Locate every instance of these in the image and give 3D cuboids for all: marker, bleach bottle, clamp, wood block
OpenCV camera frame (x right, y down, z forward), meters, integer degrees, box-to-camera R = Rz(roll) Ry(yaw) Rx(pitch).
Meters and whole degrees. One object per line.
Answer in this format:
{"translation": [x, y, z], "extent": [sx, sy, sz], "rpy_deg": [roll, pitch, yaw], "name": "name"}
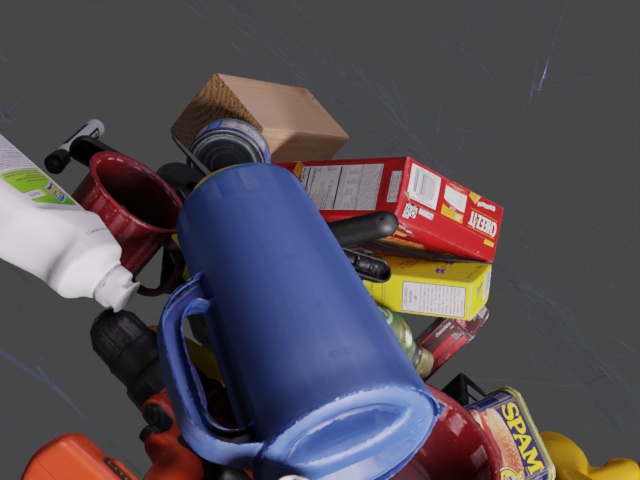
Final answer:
{"translation": [-0.228, -0.087, 0.991], "extent": [0.020, 0.020, 0.121], "rpy_deg": [39, 22, -8], "name": "marker"}
{"translation": [-0.239, -0.033, 0.770], "extent": [0.251, 0.068, 0.102], "rpy_deg": [38, 19, 6], "name": "bleach bottle"}
{"translation": [-0.007, 0.001, 0.997], "extent": [0.171, 0.120, 0.039], "rpy_deg": [4, 57, -7], "name": "clamp"}
{"translation": [-0.066, -0.123, 1.240], "extent": [0.091, 0.090, 0.205], "rpy_deg": [49, 22, 17], "name": "wood block"}
{"translation": [-0.133, -0.023, 1.007], "extent": [0.164, 0.036, 0.209], "rpy_deg": [59, 22, 14], "name": "clamp"}

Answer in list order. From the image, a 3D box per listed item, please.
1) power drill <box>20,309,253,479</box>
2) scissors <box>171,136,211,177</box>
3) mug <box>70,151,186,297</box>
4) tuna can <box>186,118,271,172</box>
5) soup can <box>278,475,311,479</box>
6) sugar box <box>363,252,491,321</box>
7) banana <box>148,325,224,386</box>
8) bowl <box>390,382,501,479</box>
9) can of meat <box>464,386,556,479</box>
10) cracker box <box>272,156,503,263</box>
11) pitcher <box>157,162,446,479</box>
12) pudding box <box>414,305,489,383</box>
{"translation": [-0.117, 0.134, 0.712], "extent": [0.184, 0.057, 0.187], "rpy_deg": [44, 22, 4], "name": "power drill"}
{"translation": [-0.084, -0.026, 1.041], "extent": [0.201, 0.016, 0.096], "rpy_deg": [37, 32, -63], "name": "scissors"}
{"translation": [-0.159, -0.003, 0.864], "extent": [0.117, 0.082, 0.093], "rpy_deg": [44, 21, 4], "name": "mug"}
{"translation": [-0.096, -0.082, 1.115], "extent": [0.086, 0.086, 0.033], "rpy_deg": [38, 24, -12], "name": "tuna can"}
{"translation": [-0.034, 0.204, 0.661], "extent": [0.068, 0.102, 0.068], "rpy_deg": [35, 23, -17], "name": "soup can"}
{"translation": [0.081, 0.043, 1.102], "extent": [0.176, 0.048, 0.093], "rpy_deg": [8, 13, 19], "name": "sugar box"}
{"translation": [-0.060, 0.117, 0.872], "extent": [0.197, 0.037, 0.070], "rpy_deg": [20, 25, -42], "name": "banana"}
{"translation": [0.063, 0.190, 0.872], "extent": [0.162, 0.055, 0.162], "rpy_deg": [12, 42, -11], "name": "bowl"}
{"translation": [0.160, 0.199, 1.004], "extent": [0.083, 0.058, 0.102], "rpy_deg": [-15, 77, -36], "name": "can of meat"}
{"translation": [0.061, -0.029, 1.149], "extent": [0.214, 0.072, 0.163], "rpy_deg": [1, -15, 46], "name": "cracker box"}
{"translation": [-0.031, 0.059, 0.767], "extent": [0.149, 0.145, 0.243], "rpy_deg": [46, 13, -51], "name": "pitcher"}
{"translation": [0.132, 0.106, 1.145], "extent": [0.039, 0.090, 0.113], "rpy_deg": [47, 21, 6], "name": "pudding box"}
